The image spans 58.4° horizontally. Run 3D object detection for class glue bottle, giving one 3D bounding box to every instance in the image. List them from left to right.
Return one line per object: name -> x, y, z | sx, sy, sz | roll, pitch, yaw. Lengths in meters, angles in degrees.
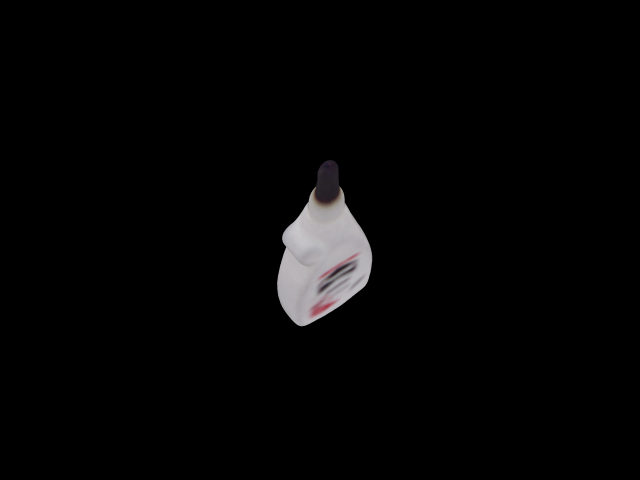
glue bottle -> 0.004, 0.001, 0.400 | 0.078, 0.173, 0.037 | -36, 66, -18
